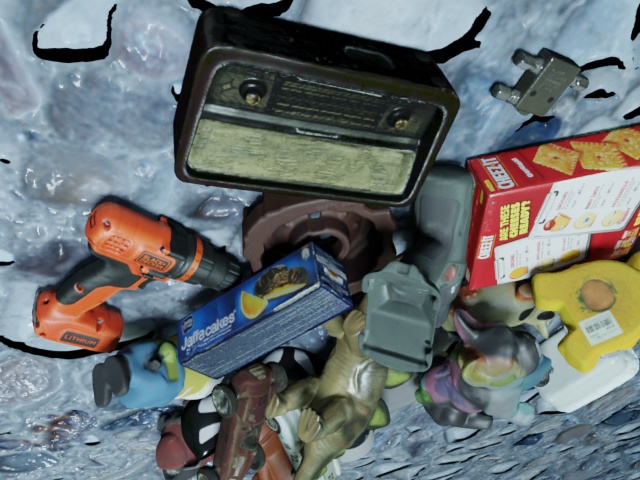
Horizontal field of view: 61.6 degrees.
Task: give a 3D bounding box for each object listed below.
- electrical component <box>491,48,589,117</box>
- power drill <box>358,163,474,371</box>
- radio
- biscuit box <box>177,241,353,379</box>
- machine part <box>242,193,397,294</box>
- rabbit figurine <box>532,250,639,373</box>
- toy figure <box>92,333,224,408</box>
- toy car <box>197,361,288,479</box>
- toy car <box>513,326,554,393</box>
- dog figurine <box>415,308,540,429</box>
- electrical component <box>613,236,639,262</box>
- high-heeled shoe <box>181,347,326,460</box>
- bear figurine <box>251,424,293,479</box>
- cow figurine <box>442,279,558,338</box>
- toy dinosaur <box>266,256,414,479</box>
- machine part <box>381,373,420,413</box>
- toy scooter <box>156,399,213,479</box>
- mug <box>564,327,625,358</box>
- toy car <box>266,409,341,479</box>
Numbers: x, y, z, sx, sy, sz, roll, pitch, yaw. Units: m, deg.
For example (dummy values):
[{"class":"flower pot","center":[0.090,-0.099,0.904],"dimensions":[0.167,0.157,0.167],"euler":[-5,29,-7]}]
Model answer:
[{"class":"electrical component","center":[0.218,-0.151,0.528],"dimensions":[0.094,0.021,0.063],"euler":[8,133,-25]},{"class":"power drill","center":[0.114,0.048,0.575],"dimensions":[0.086,0.207,0.231],"euler":[16,122,26]},{"class":"radio","center":[-0.003,-0.107,0.466],"dimensions":[0.229,0.073,0.131],"euler":[4,135,-22]},{"class":"biscuit box","center":[-0.066,0.081,0.582],"dimensions":[0.203,0.059,0.062],"euler":[-31,136,22]},{"class":"machine part","center":[-0.001,-0.002,0.592],"dimensions":[0.179,0.056,0.179],"euler":[-7,138,-6]},{"class":"rabbit figurine","center":[0.350,0.080,0.664],"dimensions":[0.162,0.122,0.173],"euler":[-35,148,7]},{"class":"toy figure","center":[-0.183,0.151,0.641],"dimensions":[0.082,0.089,0.180],"euler":[-3,169,28]},{"class":"toy car","center":[-0.094,0.235,0.654],"dimensions":[0.089,0.053,0.202],"euler":[-14,127,-47]},{"class":"toy car","center":[0.297,0.189,0.860],"dimensions":[0.162,0.109,0.102],"euler":[-13,121,-16]},{"class":"dog figurine","center":[0.192,0.169,0.699],"dimensions":[0.192,0.108,0.219],"euler":[-14,145,26]},{"class":"electrical component","center":[0.382,0.017,0.720],"dimensions":[0.119,0.075,0.047],"euler":[-18,139,8]},{"class":"high-heeled shoe","center":[-0.069,0.233,0.755],"dimensions":[0.249,0.145,0.086],"euler":[7,134,-22]},{"class":"bear figurine","center":[-0.092,0.358,0.923],"dimensions":[0.132,0.120,0.195],"euler":[-4,128,55]},{"class":"cow figurine","center":[0.262,0.090,0.753],"dimensions":[0.195,0.085,0.127],"euler":[-11,140,-1]},{"class":"toy dinosaur","center":[0.028,0.220,0.737],"dimensions":[0.198,0.105,0.471],"euler":[15,107,-46]},{"class":"machine part","center":[0.095,0.246,0.874],"dimensions":[0.243,0.079,0.079],"euler":[-29,137,15]},{"class":"toy scooter","center":[-0.191,0.290,0.815],"dimensions":[0.184,0.135,0.075],"euler":[-22,179,32]},{"class":"mug","center":[0.421,0.134,0.833],"dimensions":[0.081,0.107,0.109],"euler":[1,133,-16]},{"class":"toy car","center":[-0.026,0.318,0.863],"dimensions":[0.056,0.073,0.201],"euler":[-3,115,46]}]
